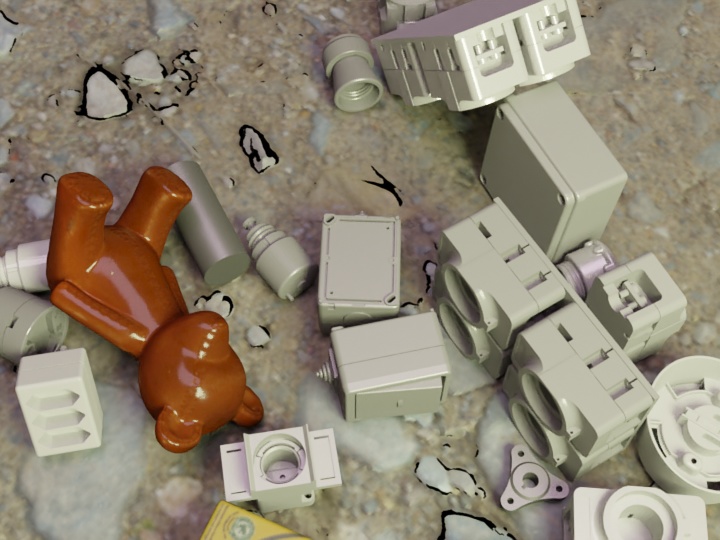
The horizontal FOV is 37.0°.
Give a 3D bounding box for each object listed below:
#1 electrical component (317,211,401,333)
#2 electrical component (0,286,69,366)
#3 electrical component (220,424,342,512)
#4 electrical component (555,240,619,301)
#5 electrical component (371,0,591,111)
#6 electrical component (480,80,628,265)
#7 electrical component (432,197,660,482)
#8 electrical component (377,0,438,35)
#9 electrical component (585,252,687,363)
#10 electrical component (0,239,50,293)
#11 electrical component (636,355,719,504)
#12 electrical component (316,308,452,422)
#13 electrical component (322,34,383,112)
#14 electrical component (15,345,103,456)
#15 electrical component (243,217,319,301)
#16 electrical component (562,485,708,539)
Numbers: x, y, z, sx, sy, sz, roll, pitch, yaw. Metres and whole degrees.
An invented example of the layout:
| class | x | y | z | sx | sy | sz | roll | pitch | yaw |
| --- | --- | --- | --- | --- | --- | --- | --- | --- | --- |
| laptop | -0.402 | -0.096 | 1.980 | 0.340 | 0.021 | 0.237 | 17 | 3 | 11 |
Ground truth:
| class | x | y | z | sx | sy | sz | roll | pitch | yaw |
| --- | --- | --- | --- | --- | --- | --- | --- | --- | --- |
| electrical component | 0.000 | 0.000 | 0.847 | 0.062 | 0.061 | 0.096 | 2 | 61 | 0 |
| electrical component | -0.260 | 0.044 | 0.824 | 0.047 | 0.055 | 0.055 | 23 | 63 | 16 |
| electrical component | -0.056 | 0.143 | 0.765 | 0.081 | 0.063 | 0.042 | -7 | 60 | -5 |
| electrical component | 0.173 | 0.007 | 0.855 | 0.062 | 0.048 | 0.048 | -23 | 64 | -5 |
| electrical component | 0.095 | -0.181 | 0.888 | 0.105 | 0.186 | 0.060 | -23 | 107 | -13 |
| electrical component | 0.152 | -0.075 | 0.863 | 0.056 | 0.108 | 0.108 | -23 | 64 | -16 |
| electrical component | 0.125 | 0.054 | 0.793 | 0.060 | 0.105 | 0.186 | -28 | 65 | -15 |
| electrical component | 0.044 | -0.252 | 0.989 | 0.058 | 0.057 | 0.078 | -4 | 61 | -3 |
| electrical component | 0.207 | 0.033 | 0.814 | 0.056 | 0.089 | 0.050 | -24 | 64 | -13 |
| electrical component | -0.267 | -0.001 | 0.856 | 0.078 | 0.040 | 0.040 | -10 | 62 | -6 |
| electrical component | 0.251 | 0.118 | 0.782 | 0.099 | 0.064 | 0.099 | 0 | 61 | 0 |
| electrical component | 0.016 | 0.077 | 0.804 | 0.096 | 0.061 | 0.061 | -11 | 62 | -6 |
| electrical component | -0.008 | -0.175 | 0.953 | 0.045 | 0.045 | 0.055 | -12 | 61 | -7 |
| electrical component | -0.221 | 0.087 | 0.799 | 0.047 | 0.065 | 0.076 | -9 | 32 | -5 |
| electrical component | -0.067 | -0.012 | 0.864 | 0.040 | 0.040 | 0.078 | -34 | 67 | -18 |
| electrical component | 0.186 | 0.228 | 0.722 | 0.089 | 0.061 | 0.150 | 4 | 61 | 2 |
